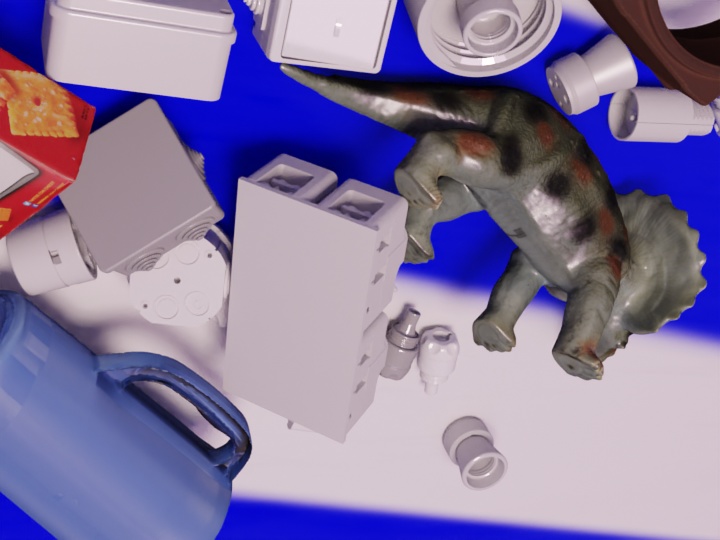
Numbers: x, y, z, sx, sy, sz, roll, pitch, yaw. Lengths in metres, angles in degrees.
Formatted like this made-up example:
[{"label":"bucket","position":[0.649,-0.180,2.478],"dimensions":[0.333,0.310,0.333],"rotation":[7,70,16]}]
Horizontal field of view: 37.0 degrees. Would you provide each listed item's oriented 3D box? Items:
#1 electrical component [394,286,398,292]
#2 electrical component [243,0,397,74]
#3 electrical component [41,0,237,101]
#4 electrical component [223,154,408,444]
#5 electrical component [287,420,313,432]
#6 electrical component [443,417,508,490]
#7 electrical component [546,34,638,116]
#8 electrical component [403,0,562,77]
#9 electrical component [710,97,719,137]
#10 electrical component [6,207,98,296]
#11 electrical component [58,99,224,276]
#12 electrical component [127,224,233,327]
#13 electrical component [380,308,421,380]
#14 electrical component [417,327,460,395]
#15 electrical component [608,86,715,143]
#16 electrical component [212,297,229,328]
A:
[{"label":"electrical component","position":[0.000,0.000,0.850],"dimensions":[0.077,0.044,0.079],"rotation":[-39,125,7]},{"label":"electrical component","position":[-0.029,-0.172,0.720],"dimensions":[0.096,0.061,0.061],"rotation":[3,120,-21]},{"label":"electrical component","position":[-0.141,-0.154,0.681],"dimensions":[0.113,0.078,0.057],"rotation":[4,123,-22]},{"label":"electrical component","position":[-0.034,0.020,0.781],"dimensions":[0.105,0.060,0.186],"rotation":[22,126,18]},{"label":"electrical component","position":[-0.024,0.088,0.894],"dimensions":[0.056,0.050,0.089],"rotation":[11,117,-25]},{"label":"electrical component","position":[0.105,0.168,0.989],"dimensions":[0.045,0.055,0.045],"rotation":[-9,124,-14]},{"label":"electrical component","position":[0.176,-0.148,0.819],"dimensions":[0.055,0.045,0.045],"rotation":[-26,126,-2]},{"label":"electrical component","position":[0.085,-0.180,0.734],"dimensions":[0.108,0.060,0.108],"rotation":[-5,143,-4]},{"label":"electrical component","position":[0.305,-0.139,0.872],"dimensions":[0.048,0.048,0.062],"rotation":[-33,119,3]},{"label":"electrical component","position":[-0.218,-0.012,0.759],"dimensions":[0.047,0.055,0.055],"rotation":[-18,126,-3]},{"label":"electrical component","position":[-0.151,-0.054,0.734],"dimensions":[0.100,0.099,0.048],"rotation":[-31,171,1]},{"label":"electrical component","position":[-0.131,0.002,0.789],"dimensions":[0.080,0.051,0.080],"rotation":[-1,104,-2]},{"label":"electrical component","position":[0.034,0.061,0.908],"dimensions":[0.035,0.035,0.061],"rotation":[14,113,-26]},{"label":"electrical component","position":[0.066,0.082,0.933],"dimensions":[0.035,0.035,0.061],"rotation":[-4,125,-18]},{"label":"electrical component","position":[0.245,-0.124,0.860],"dimensions":[0.081,0.043,0.043],"rotation":[-1,121,-19]},{"label":"electrical component","position":[-0.093,0.014,0.832],"dimensions":[0.035,0.035,0.061],"rotation":[8,116,-24]}]
